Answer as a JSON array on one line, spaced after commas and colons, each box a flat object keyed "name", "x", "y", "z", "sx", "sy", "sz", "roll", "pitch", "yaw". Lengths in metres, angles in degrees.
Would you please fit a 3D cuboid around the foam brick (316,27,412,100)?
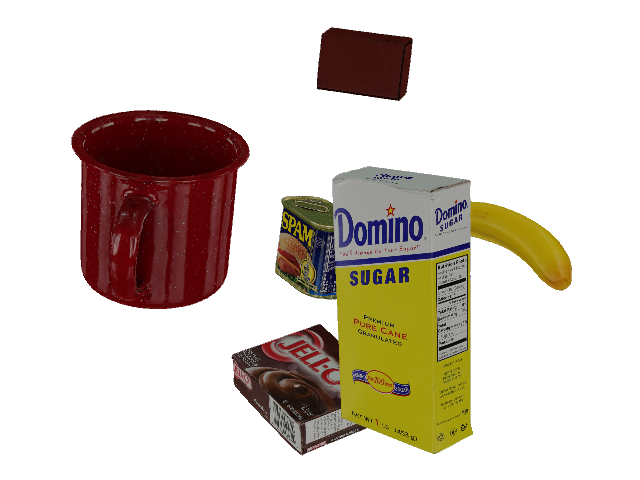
[{"name": "foam brick", "x": 0.040, "y": -0.160, "z": 0.963, "sx": 0.078, "sy": 0.051, "sz": 0.053, "roll": 10, "pitch": 19, "yaw": 10}]

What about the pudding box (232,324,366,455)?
[{"name": "pudding box", "x": -0.009, "y": 0.121, "z": 0.888, "sx": 0.089, "sy": 0.039, "sz": 0.114, "roll": -18, "pitch": 36, "yaw": -28}]

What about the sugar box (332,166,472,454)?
[{"name": "sugar box", "x": 0.054, "y": 0.043, "z": 0.711, "sx": 0.048, "sy": 0.176, "sz": 0.094, "roll": -18, "pitch": 19, "yaw": -40}]

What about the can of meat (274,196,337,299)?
[{"name": "can of meat", "x": -0.006, "y": 0.007, "z": 1.142, "sx": 0.057, "sy": 0.084, "sz": 0.102, "roll": -3, "pitch": 21, "yaw": -30}]

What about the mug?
[{"name": "mug", "x": -0.089, "y": -0.011, "z": 0.569, "sx": 0.093, "sy": 0.081, "sz": 0.117, "roll": 8, "pitch": 27, "yaw": 1}]

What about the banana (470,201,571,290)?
[{"name": "banana", "x": 0.180, "y": -0.001, "z": 1.040, "sx": 0.069, "sy": 0.037, "sz": 0.198, "roll": -39, "pitch": 38, "yaw": -23}]
